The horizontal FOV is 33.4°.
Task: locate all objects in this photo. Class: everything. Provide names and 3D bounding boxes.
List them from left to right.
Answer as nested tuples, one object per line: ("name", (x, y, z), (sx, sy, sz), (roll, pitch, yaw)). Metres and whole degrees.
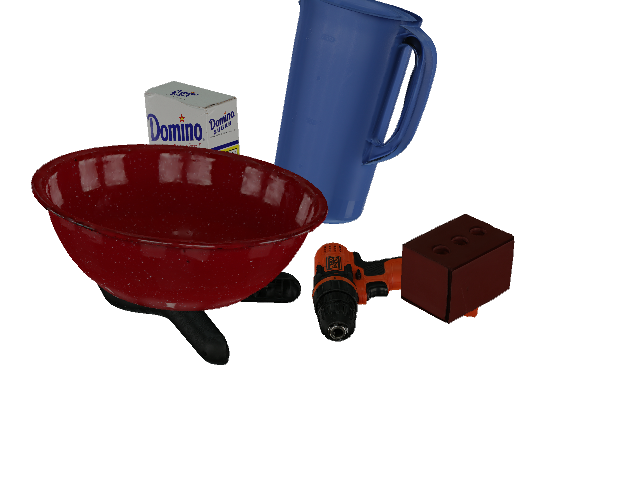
("bowl", (-0.079, -0.004, 0.594), (0.162, 0.055, 0.162), (7, 21, -3))
("clamp", (-0.103, 0.035, 0.839), (0.172, 0.039, 0.120), (26, 30, 28))
("sugar box", (-0.118, -0.056, 1.015), (0.093, 0.176, 0.048), (19, 34, 40))
("pitcher", (0.028, -0.142, 1.166), (0.145, 0.243, 0.149), (10, 20, -9))
("power drill", (0.084, 0.055, 1.227), (0.187, 0.057, 0.184), (-1, 28, -1))
("foam brick", (0.109, 0.021, 0.845), (0.078, 0.051, 0.053), (-25, 38, -36))
